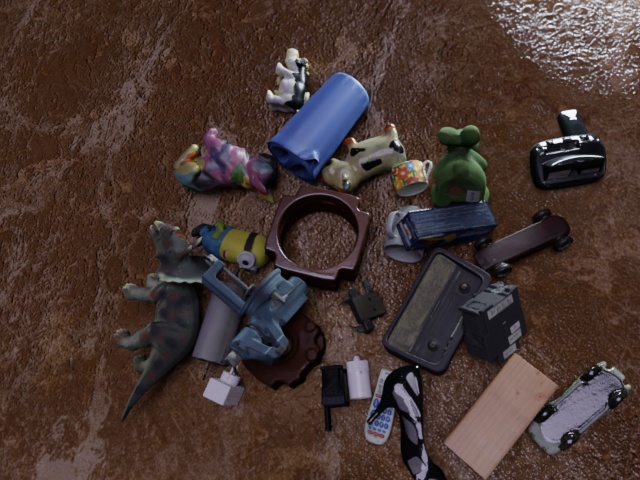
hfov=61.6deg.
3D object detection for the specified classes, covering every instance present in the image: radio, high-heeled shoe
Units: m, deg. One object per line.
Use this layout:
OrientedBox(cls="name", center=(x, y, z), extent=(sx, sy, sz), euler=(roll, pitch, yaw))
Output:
OrientedBox(cls="radio", center=(0.233, 0.143, 1.060), extent=(0.131, 0.073, 0.229), euler=(28, 78, 19))
OrientedBox(cls="high-heeled shoe", center=(0.199, 0.352, 0.977), extent=(0.145, 0.086, 0.249), euler=(-44, 78, -4))

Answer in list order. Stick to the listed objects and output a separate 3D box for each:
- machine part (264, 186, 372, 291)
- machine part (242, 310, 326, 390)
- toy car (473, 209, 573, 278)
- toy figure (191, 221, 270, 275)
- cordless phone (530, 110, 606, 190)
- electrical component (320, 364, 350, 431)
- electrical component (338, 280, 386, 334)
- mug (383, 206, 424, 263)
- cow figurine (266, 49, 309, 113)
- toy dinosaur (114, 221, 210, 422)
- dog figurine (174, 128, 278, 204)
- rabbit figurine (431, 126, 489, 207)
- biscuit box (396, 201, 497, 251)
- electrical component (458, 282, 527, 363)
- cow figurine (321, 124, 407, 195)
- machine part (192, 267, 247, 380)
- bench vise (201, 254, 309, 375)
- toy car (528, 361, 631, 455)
OrientedBox(cls="machine part", center=(-0.002, -0.003, 1.144), extent=(0.202, 0.087, 0.201), euler=(13, 69, 9))
OrientedBox(cls="machine part", center=(-0.081, 0.216, 1.106), extent=(0.179, 0.056, 0.179), euler=(-4, 69, 11))
OrientedBox(cls="toy car", center=(0.407, 0.009, 1.085), extent=(0.202, 0.053, 0.089), euler=(-26, 61, -2))
OrientedBox(cls="toy figure", center=(-0.194, 0.008, 1.191), extent=(0.180, 0.082, 0.089), euler=(23, 78, 20))
OrientedBox(cls="cordless phone", center=(0.512, -0.203, 1.140), extent=(0.147, 0.088, 0.184), euler=(-9, 58, 9))
OrientedBox(cls="electrical component", center=(0.030, 0.305, 1.041), extent=(0.048, 0.074, 0.119), euler=(-8, 65, 9))
OrientedBox(cls="electrical component", center=(0.088, 0.141, 1.108), extent=(0.078, 0.045, 0.102), euler=(-20, 68, -27))
OrientedBox(cls="mug", center=(0.175, -0.022, 1.120), extent=(0.081, 0.109, 0.107), euler=(-14, 49, 46))
OrientedBox(cls="cow figurine", center=(-0.063, -0.390, 1.316), extent=(0.098, 0.068, 0.167), euler=(15, 77, 11))
OrientedBox(cls="toy dinosaur", center=(-0.316, 0.171, 1.127), extent=(0.192, 0.131, 0.404), euler=(-5, 78, 24))
OrientedBox(cls="dog figurine", center=(-0.203, -0.146, 1.236), extent=(0.219, 0.108, 0.191), euler=(41, 81, 19))
OrientedBox(cls="rabbit figurine", center=(0.291, -0.173, 1.137), extent=(0.121, 0.158, 0.170), euler=(-2, 54, 21))
OrientedBox(cls="biscuit box", center=(0.257, -0.028, 1.077), extent=(0.203, 0.059, 0.063), euler=(-8, 66, -24))
OrientedBox(cls="electrical component", center=(0.325, 0.161, 1.005), extent=(0.115, 0.134, 0.058), euler=(-25, 20, -25))
OrientedBox(cls="cow figurine", center=(0.097, -0.166, 1.198), extent=(0.195, 0.085, 0.127), euler=(-18, 62, 3))
OrientedBox(cls="machine part", center=(-0.208, 0.175, 1.135), extent=(0.079, 0.079, 0.243), euler=(10, 74, 15))
OrientedBox(cls="bench vise", center=(-0.146, 0.126, 1.051), extent=(0.241, 0.128, 0.223), euler=(39, 74, 7))
OrientedBox(cls="toy car", center=(0.466, 0.301, 0.967), extent=(0.202, 0.056, 0.074), euler=(-38, 62, -5))
